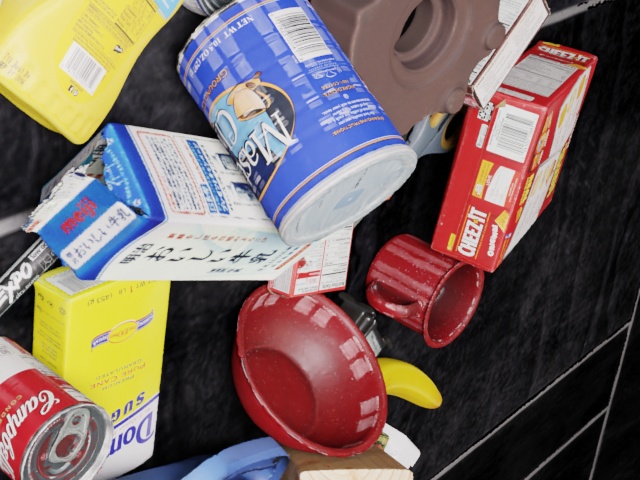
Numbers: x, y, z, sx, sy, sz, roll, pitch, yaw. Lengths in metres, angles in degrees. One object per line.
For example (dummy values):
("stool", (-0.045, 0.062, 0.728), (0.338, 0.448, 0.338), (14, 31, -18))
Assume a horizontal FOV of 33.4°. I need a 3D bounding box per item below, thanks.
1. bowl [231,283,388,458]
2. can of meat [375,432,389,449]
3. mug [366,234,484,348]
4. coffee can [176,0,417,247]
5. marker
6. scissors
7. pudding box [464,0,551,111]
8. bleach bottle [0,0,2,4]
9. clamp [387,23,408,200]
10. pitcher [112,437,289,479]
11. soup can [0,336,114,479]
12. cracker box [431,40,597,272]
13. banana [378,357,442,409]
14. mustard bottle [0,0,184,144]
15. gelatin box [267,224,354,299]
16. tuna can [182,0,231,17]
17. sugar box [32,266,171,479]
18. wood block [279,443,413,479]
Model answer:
("bowl", (-0.020, 0.117, 0.898), (0.055, 0.162, 0.161), (-39, 161, 35))
("can of meat", (0.017, 0.221, 1.068), (0.102, 0.058, 0.084), (26, 88, -57))
("mug", (0.090, 0.048, 1.020), (0.117, 0.082, 0.093), (-21, 129, -45))
("coffee can", (-0.016, -0.081, 0.703), (0.102, 0.140, 0.103), (-30, 165, -9))
("marker", (-0.199, 0.030, 0.685), (0.121, 0.020, 0.020), (-49, 144, -18))
("scissors", (0.088, -0.072, 0.994), (0.202, 0.016, 0.096), (-59, 146, -5))
("pudding box", (0.127, -0.173, 0.908), (0.113, 0.090, 0.039), (-56, 144, -11))
("bleach bottle", (-0.220, -0.078, 0.546), (0.102, 0.068, 0.251), (-4, 118, -49))
("clamp", (0.024, -0.111, 0.864), (0.164, 0.036, 0.210), (-33, 135, -30))
("pitcher", (-0.117, 0.220, 0.772), (0.242, 0.145, 0.149), (24, 64, -71))
("soup can", (-0.189, 0.111, 0.679), (0.068, 0.102, 0.068), (-31, 135, -37))
("cracker box", (0.187, -0.086, 1.015), (0.213, 0.072, 0.164), (-40, 147, -57))
("banana", (0.071, 0.152, 1.088), (0.197, 0.037, 0.069), (-2, 73, -62))
("mustard bottle", (-0.120, -0.157, 0.624), (0.191, 0.058, 0.096), (-57, 147, -8))
("gelatin box", (-0.006, 0.001, 0.900), (0.073, 0.030, 0.089), (-7, 110, -50))
("tuna can", (-0.061, -0.187, 0.702), (0.086, 0.034, 0.086), (-31, 135, -37))
("sugar box", (-0.158, 0.096, 0.761), (0.093, 0.048, 0.176), (-22, 128, -45))
("wood block", (0.012, 0.222, 0.912), (0.090, 0.206, 0.091), (1, 88, -9))
